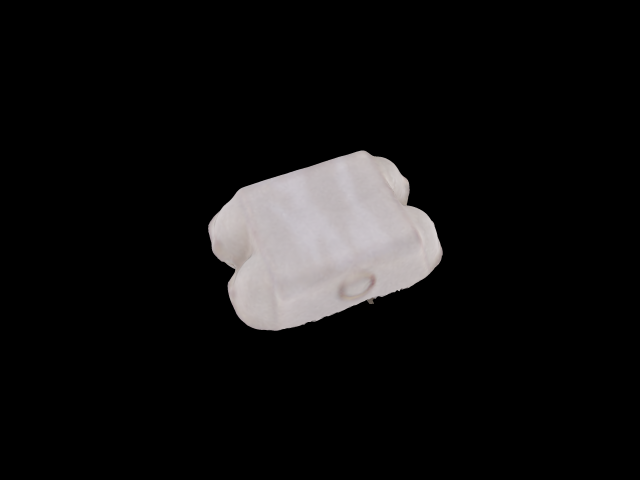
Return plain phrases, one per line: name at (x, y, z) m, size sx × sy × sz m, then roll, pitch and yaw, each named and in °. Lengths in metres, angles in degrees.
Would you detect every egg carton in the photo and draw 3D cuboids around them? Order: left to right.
egg carton at (0.004, 0.001, 0.400) m, size 0.150 × 0.069 × 0.107 m, roll -20°, pitch 59°, yaw -12°
